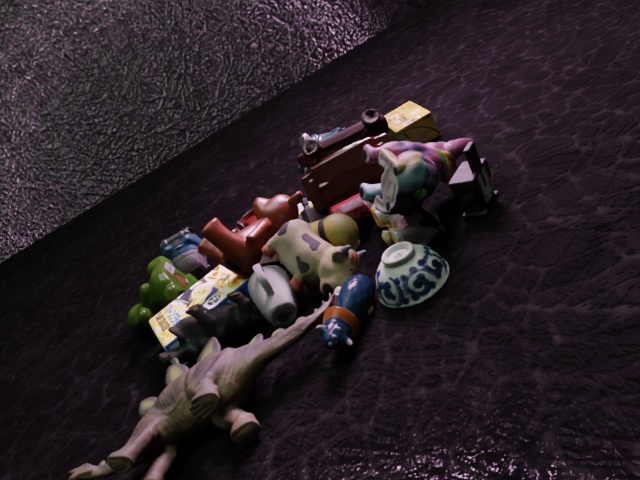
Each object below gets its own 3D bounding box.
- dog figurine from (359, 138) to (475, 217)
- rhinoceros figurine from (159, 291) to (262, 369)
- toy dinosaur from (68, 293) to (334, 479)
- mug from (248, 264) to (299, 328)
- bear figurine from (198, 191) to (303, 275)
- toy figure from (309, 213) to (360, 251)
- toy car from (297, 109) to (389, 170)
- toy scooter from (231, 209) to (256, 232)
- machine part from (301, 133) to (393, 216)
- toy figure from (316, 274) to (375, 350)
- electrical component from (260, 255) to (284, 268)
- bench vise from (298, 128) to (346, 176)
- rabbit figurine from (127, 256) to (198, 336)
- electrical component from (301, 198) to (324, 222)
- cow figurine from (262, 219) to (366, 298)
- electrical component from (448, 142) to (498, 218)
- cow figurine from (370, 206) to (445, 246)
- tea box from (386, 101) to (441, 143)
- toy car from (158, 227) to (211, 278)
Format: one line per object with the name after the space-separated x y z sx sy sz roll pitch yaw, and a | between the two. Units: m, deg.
0.189 -0.120 0.938 0.219 0.108 0.192 -11 24 -19 | dog figurine
-0.199 0.164 0.963 0.190 0.112 0.073 -26 5 -16 | rhinoceros figurine
-0.160 0.223 0.807 0.471 0.105 0.199 -29 21 -4 | toy dinosaur
-0.081 0.096 0.954 0.081 0.109 0.107 -26 36 -8 | mug
-0.128 -0.032 1.049 0.196 0.132 0.120 -57 2 -25 | bear figurine
-0.004 -0.001 1.055 0.180 0.089 0.082 -4 44 42 | toy figure
0.050 -0.197 1.112 0.202 0.089 0.053 -27 67 0 | toy car
-0.146 -0.039 1.315 0.135 0.075 0.184 -40 21 -19 | toy scooter
0.073 -0.131 1.106 0.201 0.087 0.201 -29 -7 11 | machine part
0.041 0.115 0.820 0.064 0.057 0.154 8 38 24 | toy figure
-0.108 0.051 1.138 0.078 0.045 0.102 -11 29 7 | electrical component
0.017 -0.190 1.288 0.223 0.128 0.241 -3 -4 -35 | bench vise
-0.362 0.152 1.203 0.170 0.121 0.159 -47 30 10 | rabbit figurine
-0.007 -0.051 1.183 0.063 0.094 0.021 -9 -22 -39 | electrical component
-0.004 0.032 0.950 0.195 0.085 0.127 45 106 36 | cow figurine
0.254 -0.103 0.907 0.048 0.119 0.075 -7 37 43 | electrical component
0.151 -0.036 0.962 0.098 0.068 0.167 -26 28 -2 | cow figurine
0.221 -0.282 1.341 0.098 0.068 0.170 -29 23 6 | tea box
-0.322 0.044 1.320 0.109 0.161 0.103 -29 68 -9 | toy car
